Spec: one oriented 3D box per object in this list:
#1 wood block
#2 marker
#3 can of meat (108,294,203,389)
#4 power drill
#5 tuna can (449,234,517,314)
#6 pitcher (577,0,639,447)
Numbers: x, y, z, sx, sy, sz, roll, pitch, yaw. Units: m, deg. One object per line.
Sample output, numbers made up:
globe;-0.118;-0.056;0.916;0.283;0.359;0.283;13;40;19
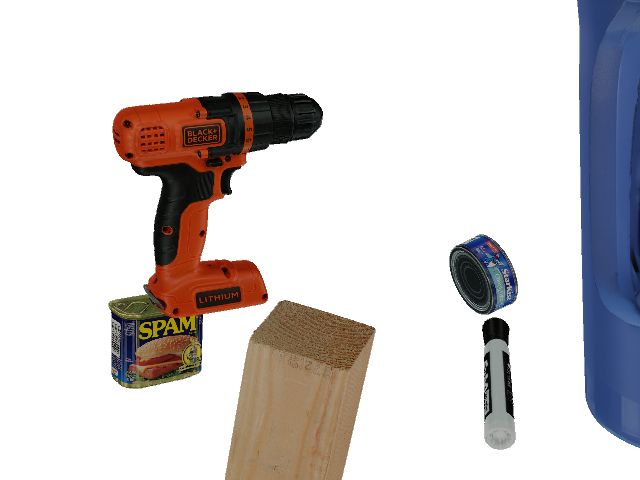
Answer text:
wood block;-0.024;0.170;0.934;0.090;0.206;0.090;16;24;12
marker;0.116;0.090;0.701;0.020;0.020;0.121;0;31;8
can of meat;-0.174;0.105;1.142;0.101;0.084;0.058;-8;19;-35
power drill;-0.084;-0.035;0.921;0.184;0.188;0.057;-8;21;-23
tuna can;0.180;0.039;1.191;0.033;0.086;0.086;-23;8;-20
pitcher;0.185;-0.015;0.528;0.149;0.243;0.145;-4;20;-4
